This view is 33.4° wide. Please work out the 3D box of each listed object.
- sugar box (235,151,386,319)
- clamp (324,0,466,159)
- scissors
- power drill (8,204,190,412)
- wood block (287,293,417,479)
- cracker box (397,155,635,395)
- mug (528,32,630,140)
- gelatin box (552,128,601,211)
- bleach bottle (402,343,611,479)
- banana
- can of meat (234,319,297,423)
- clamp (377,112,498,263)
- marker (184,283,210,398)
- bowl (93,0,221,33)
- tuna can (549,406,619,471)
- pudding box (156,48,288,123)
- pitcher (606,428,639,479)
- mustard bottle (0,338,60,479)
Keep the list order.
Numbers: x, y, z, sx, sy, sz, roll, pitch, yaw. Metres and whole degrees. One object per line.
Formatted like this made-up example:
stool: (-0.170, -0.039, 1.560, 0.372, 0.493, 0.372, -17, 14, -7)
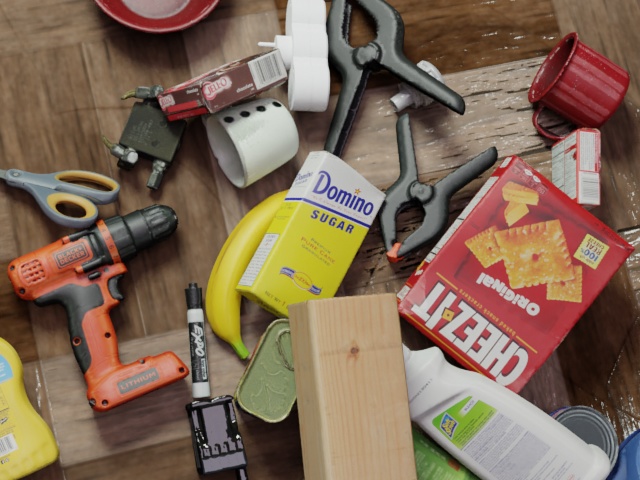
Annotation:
sugar box: (-0.007, 0.001, 1.142, 0.093, 0.048, 0.176, 35, 76, -28)
clamp: (0.067, -0.200, 1.190, 0.165, 0.036, 0.210, -13, 75, 15)
scissors: (-0.311, -0.052, 1.108, 0.201, 0.016, 0.096, 5, 38, -10)
power drill: (-0.206, 0.070, 1.108, 0.184, 0.057, 0.188, -24, 83, -12)
wood block: (0.031, 0.159, 1.031, 0.090, 0.090, 0.206, -4, 84, -16)
cracker box: (0.204, 0.040, 1.150, 0.164, 0.072, 0.214, 39, 91, -1)
mug: (0.292, -0.167, 1.224, 0.081, 0.093, 0.117, 30, 102, -8)
gelatin box: (0.290, -0.075, 1.209, 0.030, 0.073, 0.089, 5, 78, -10)
bleach bottle: (0.171, 0.185, 1.100, 0.251, 0.068, 0.102, 39, 98, -6)
banana: (-0.078, 0.025, 1.149, 0.069, 0.037, 0.198, 27, 78, -33)
can of meat: (-0.048, 0.138, 1.106, 0.057, 0.084, 0.102, 27, 77, -4)
clamp: (0.124, -0.052, 1.187, 0.120, 0.039, 0.171, 13, 80, 17)
marker: (-0.130, 0.106, 1.128, 0.020, 0.020, 0.121, -4, 84, -11)
bowl: (-0.181, -0.296, 1.176, 0.162, 0.055, 0.162, 2, 80, -9)
tuna can: (0.281, 0.226, 1.173, 0.086, 0.034, 0.086, 2, 80, -10)
pudding box: (-0.103, -0.163, 1.130, 0.113, 0.090, 0.039, -28, 107, -35)
pitcher: (0.422, 0.315, 1.134, 0.243, 0.145, 0.149, 36, 103, -5)
mustard bottle: (-0.341, 0.152, 1.067, 0.096, 0.058, 0.191, -24, 85, -10)
